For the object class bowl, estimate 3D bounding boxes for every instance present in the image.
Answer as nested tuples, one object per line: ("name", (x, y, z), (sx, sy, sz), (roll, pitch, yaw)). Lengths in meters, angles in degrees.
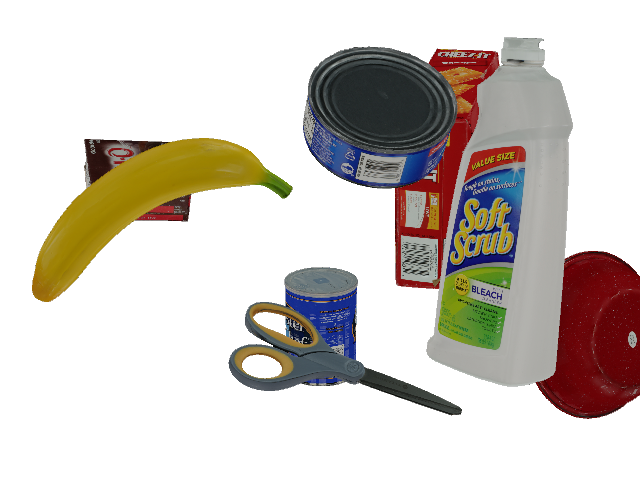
("bowl", (0.273, 0.091, 1.002), (0.161, 0.162, 0.055), (0, 0, -27))

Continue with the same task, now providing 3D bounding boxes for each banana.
("banana", (-0.122, -0.023, 0.734), (0.198, 0.069, 0.037), (-23, 8, 6))

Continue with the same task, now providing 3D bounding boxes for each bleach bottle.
("bleach bottle", (0.136, -0.024, 0.798), (0.067, 0.251, 0.103), (-8, 15, -38))

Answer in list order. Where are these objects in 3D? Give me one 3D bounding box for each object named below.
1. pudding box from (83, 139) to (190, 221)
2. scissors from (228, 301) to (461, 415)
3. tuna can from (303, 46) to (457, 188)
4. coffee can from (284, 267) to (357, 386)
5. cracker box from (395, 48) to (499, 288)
("pudding box", (-0.174, -0.057, 0.999), (0.090, 0.039, 0.113), (1, 26, -17))
("scissors", (0.009, 0.118, 0.891), (0.202, 0.016, 0.096), (31, 51, 21))
("tuna can", (0.033, -0.071, 0.613), (0.086, 0.086, 0.034), (0, -39, -10))
("coffee can", (0.001, 0.120, 1.507), (0.103, 0.140, 0.103), (0, 19, 0))
("cracker box", (0.124, -0.074, 1.009), (0.072, 0.164, 0.213), (5, 27, 15))
